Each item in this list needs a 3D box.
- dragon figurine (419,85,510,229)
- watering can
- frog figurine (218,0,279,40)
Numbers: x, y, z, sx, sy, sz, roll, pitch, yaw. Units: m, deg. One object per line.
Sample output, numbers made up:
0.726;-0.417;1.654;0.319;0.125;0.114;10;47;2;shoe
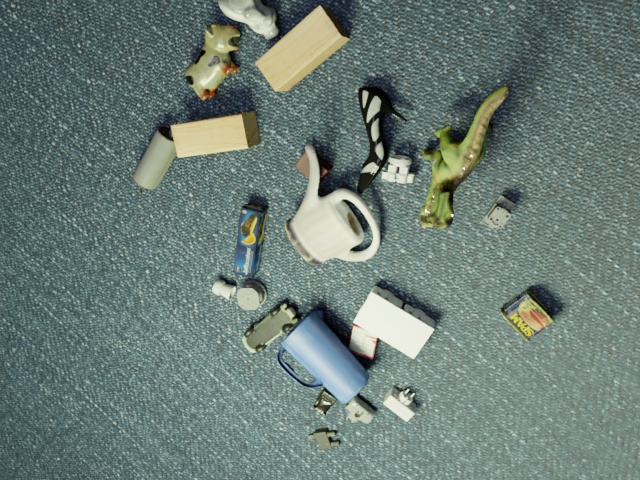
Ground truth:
0.300;-0.138;1.128;0.122;0.404;0.247;12;71;-3;dragon figurine
0.004;-0.066;1.321;0.222;0.106;0.344;-31;110;22;watering can
-0.174;-0.555;1.248;0.123;0.139;0.156;-35;132;-11;frog figurine
